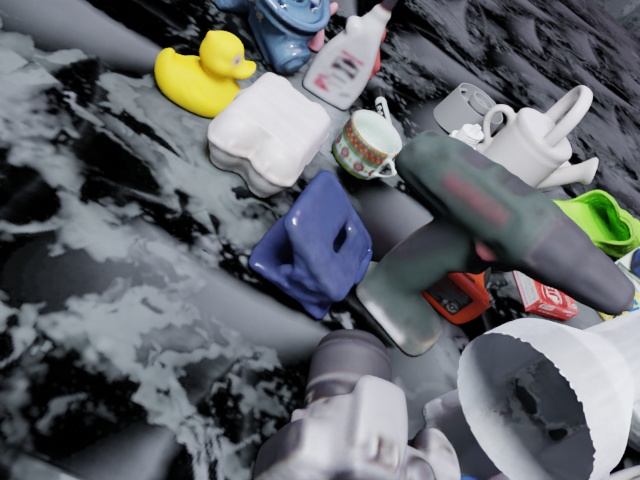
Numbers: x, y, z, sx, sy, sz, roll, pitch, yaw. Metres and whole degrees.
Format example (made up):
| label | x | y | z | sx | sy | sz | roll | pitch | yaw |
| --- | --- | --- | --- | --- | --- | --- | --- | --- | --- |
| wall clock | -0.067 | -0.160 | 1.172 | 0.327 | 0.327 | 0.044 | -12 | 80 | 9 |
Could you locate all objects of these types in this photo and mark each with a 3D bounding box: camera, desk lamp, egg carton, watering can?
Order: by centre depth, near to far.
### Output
| label | x | y | z | sx | sy | sz | roll | pitch | yaw |
| --- | --- | --- | --- | --- | --- | --- | --- | --- | --- |
| camera | 0.039 | 0.141 | 0.442 | 0.143 | 0.100 | 0.137 | 27 | 43 | -16 |
| desk lamp | 0.181 | 0.133 | 0.473 | 0.204 | 0.213 | 0.118 | -7 | 60 | -41 |
| egg carton | -0.053 | -0.117 | 0.621 | 0.107 | 0.069 | 0.150 | 36 | 41 | -6 |
| watering can | 0.325 | -0.142 | 0.838 | 0.173 | 0.193 | 0.101 | 23 | 44 | -20 |

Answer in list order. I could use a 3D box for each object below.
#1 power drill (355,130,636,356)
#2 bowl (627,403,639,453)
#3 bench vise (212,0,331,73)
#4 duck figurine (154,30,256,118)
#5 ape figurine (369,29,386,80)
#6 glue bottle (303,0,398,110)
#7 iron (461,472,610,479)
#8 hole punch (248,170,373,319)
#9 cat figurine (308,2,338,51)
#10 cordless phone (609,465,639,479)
| label | x | y | z | sx | sy | sz | roll | pitch | yaw |
| --- | --- | --- | --- | --- | --- | --- | --- | --- | --- |
| power drill | 0.136 | 0.020 | 0.541 | 0.229 | 0.208 | 0.076 | 49 | 41 | 9 |
| bowl | 0.378 | 0.189 | 0.682 | 0.168 | 0.074 | 0.167 | 21 | 45 | -22 |
| bench vise | -0.052 | -0.351 | 0.710 | 0.207 | 0.219 | 0.122 | 43 | 41 | 2 |
| duck figurine | -0.120 | -0.188 | 0.619 | 0.105 | 0.086 | 0.077 | 16 | 47 | -26 |
| ape figurine | 0.060 | -0.277 | 0.830 | 0.078 | 0.092 | 0.076 | 39 | 41 | -3 |
| glue bottle | 0.049 | -0.250 | 0.736 | 0.078 | 0.173 | 0.037 | 25 | 43 | -18 |
| iron | 0.171 | 0.287 | 0.386 | 0.119 | 0.141 | 0.258 | 21 | 45 | -21 |
| hole punch | 0.005 | 0.002 | 0.545 | 0.101 | 0.091 | 0.109 | 37 | 41 | -4 |
| cat figurine | -0.027 | -0.349 | 0.806 | 0.127 | 0.117 | 0.067 | 48 | 41 | 8 |
| cordless phone | 0.349 | 0.265 | 0.510 | 0.094 | 0.184 | 0.147 | 5 | 52 | -34 |
